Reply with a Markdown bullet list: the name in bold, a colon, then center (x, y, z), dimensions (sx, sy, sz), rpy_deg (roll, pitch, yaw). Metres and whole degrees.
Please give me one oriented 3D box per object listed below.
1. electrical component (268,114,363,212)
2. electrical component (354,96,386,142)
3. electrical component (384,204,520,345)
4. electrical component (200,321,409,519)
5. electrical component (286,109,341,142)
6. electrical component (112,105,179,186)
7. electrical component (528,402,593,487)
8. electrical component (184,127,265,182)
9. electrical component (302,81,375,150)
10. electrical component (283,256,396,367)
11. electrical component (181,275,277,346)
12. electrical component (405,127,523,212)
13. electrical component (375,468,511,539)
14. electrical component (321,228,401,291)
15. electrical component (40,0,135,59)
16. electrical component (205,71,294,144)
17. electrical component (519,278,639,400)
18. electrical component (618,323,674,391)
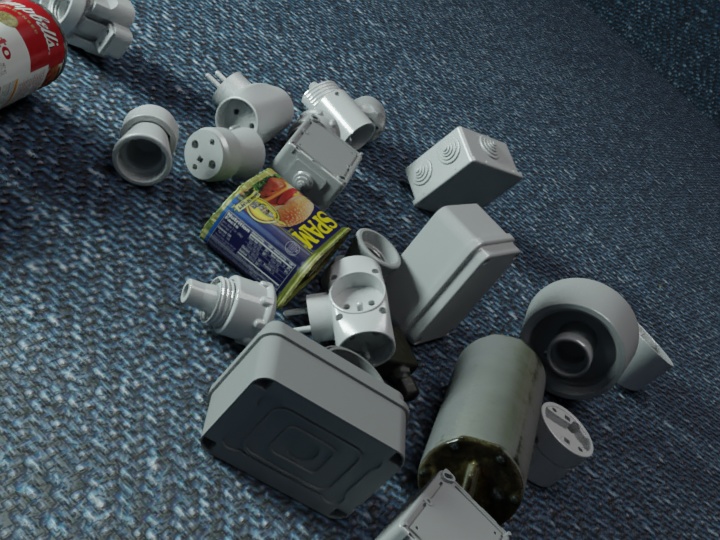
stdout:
- **electrical component**: center (-0.046, -0.084, 0.942), dimensions (0.062, 0.061, 0.096), rpy_deg (38, 27, -7)
- **electrical component**: center (0.007, -0.167, 1.160), dimensions (0.043, 0.043, 0.062), rpy_deg (34, 27, -15)
- **electrical component**: center (0.072, 0.004, 0.910), dimensions (0.057, 0.113, 0.078), rpy_deg (48, 27, 19)
- **electrical component**: center (-0.033, 0.093, 0.673), dimensions (0.113, 0.078, 0.057), rpy_deg (32, 31, -18)
- **electrical component**: center (-0.049, -0.122, 1.018), dimensions (0.048, 0.048, 0.062), rpy_deg (41, 33, -1)
- **electrical component**: center (-0.163, -0.097, 0.824), dimensions (0.045, 0.045, 0.055), rpy_deg (31, 28, -20)
- **electrical component**: center (0.155, 0.144, 0.881), dimensions (0.055, 0.047, 0.055), rpy_deg (32, 28, -19)
- **electrical component**: center (-0.112, -0.096, 0.892), dimensions (0.045, 0.045, 0.055), rpy_deg (50, 28, 17)
- **electrical component**: center (-0.026, -0.164, 1.112), dimensions (0.081, 0.043, 0.043), rpy_deg (51, 28, 19)
- **electrical component**: center (-0.018, 0.033, 0.806), dimensions (0.079, 0.044, 0.077), rpy_deg (-9, 47, -1)
- **electrical component**: center (-0.092, 0.024, 0.740), dimensions (0.062, 0.048, 0.048), rpy_deg (20, 33, -24)
- **electrical component**: center (0.108, -0.102, 1.137), dimensions (0.100, 0.100, 0.048), rpy_deg (12, 51, -45)
- **electrical component**: center (0.040, 0.179, 0.660), dimensions (0.062, 0.061, 0.096), rpy_deg (44, 26, 7)
- **electrical component**: center (0.000, 0.000, 0.883), dimensions (0.045, 0.055, 0.045), rpy_deg (31, 28, -19)
- **electrical component**: center (-0.231, -0.217, 0.904), dimensions (0.057, 0.058, 0.078), rpy_deg (14, 37, -47)
- **electrical component**: center (-0.109, -0.154, 0.986), dimensions (0.079, 0.043, 0.077), rpy_deg (44, 26, 4)
- **electrical component**: center (0.199, 0.068, 0.994), dimensions (0.108, 0.108, 0.060), rpy_deg (42, 32, 1)
- **electrical component**: center (0.282, 0.076, 1.135), dimensions (0.099, 0.064, 0.099), rpy_deg (32, 28, -19)
